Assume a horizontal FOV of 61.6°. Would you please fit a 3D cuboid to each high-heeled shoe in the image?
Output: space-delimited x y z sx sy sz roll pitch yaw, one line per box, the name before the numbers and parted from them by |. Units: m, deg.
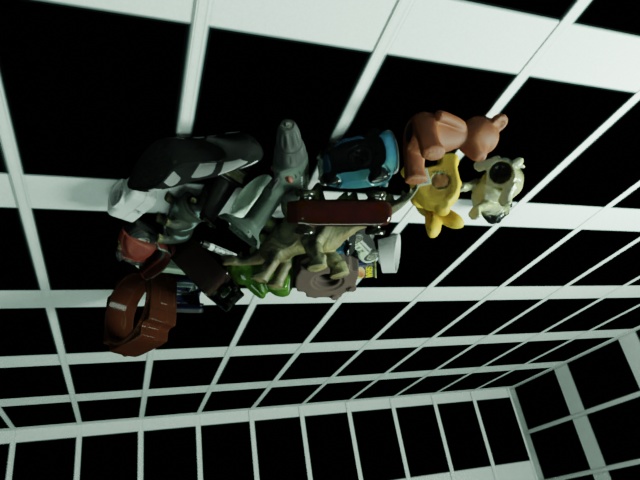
high-heeled shoe | -0.229 -0.138 0.996 0.249 0.086 0.145 -18 165 29

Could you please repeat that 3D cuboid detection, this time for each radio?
radio | -0.260 0.089 1.277 0.073 0.131 0.229 -45 165 -10

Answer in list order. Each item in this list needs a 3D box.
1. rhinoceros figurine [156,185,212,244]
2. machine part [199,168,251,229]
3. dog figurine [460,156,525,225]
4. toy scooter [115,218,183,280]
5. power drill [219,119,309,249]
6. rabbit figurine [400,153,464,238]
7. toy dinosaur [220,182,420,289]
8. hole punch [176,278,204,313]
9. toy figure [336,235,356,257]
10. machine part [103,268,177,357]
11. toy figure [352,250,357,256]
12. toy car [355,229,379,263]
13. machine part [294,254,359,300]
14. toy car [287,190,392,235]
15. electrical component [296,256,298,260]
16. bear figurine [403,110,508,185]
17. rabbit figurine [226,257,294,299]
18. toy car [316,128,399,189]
rhinoceros figurine | -0.275 -0.050 1.128 0.112 0.073 0.190 14 144 -34
machine part | -0.192 -0.092 1.048 0.084 0.039 0.139 25 91 -51
dog figurine | 0.416 -0.115 1.225 0.172 0.121 0.190 -28 161 35
toy scooter | -0.390 0.030 1.208 0.135 0.075 0.183 -47 145 13
power drill | -0.098 -0.096 1.012 0.086 0.207 0.231 28 165 16
rabbit figurine | 0.253 -0.092 1.167 0.122 0.162 0.173 -21 169 -4
toy dinosaur | -0.004 -0.018 1.133 0.472 0.198 0.105 -12 157 18
hole punch | -0.375 0.147 1.459 0.142 0.092 0.116 2 179 -25
toy figure | -0.003 0.000 1.235 0.180 0.082 0.089 9 163 26
machine part | -0.454 0.176 1.347 0.201 0.201 0.087 -28 144 31
toy figure | 0.029 0.050 1.421 0.154 0.064 0.057 -30 109 23
toy car | 0.094 -0.005 1.323 0.056 0.073 0.201 -21 149 18
machine part | 0.017 0.088 1.377 0.179 0.056 0.179 -2 141 -2
toy car | 0.037 -0.053 1.034 0.202 0.089 0.053 -1 -176 -2
electrical component | -0.020 0.026 1.374 0.102 0.045 0.078 -21 151 19
bear figurine | 0.259 -0.177 1.016 0.196 0.132 0.120 6 150 -15
rabbit figurine | -0.155 0.084 1.402 0.170 0.121 0.159 9 158 4
toy car | 0.079 -0.141 1.043 0.162 0.109 0.102 -13 159 15
